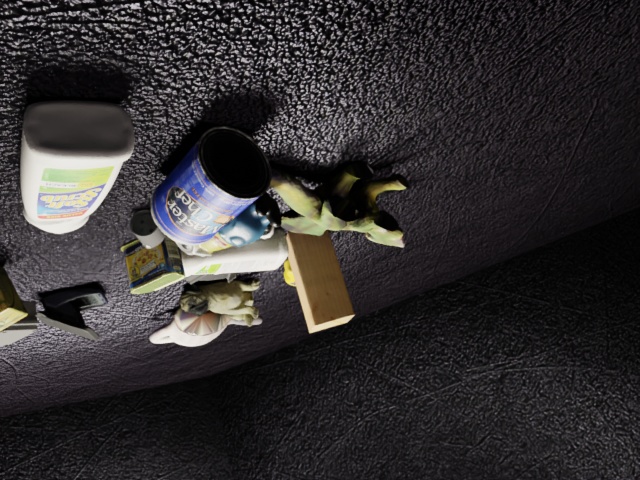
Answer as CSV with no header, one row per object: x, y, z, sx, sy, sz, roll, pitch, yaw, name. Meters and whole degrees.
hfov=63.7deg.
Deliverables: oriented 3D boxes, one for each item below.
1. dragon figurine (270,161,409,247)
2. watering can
0.003,-0.046,0.916,0.409,0.124,0.239,12,-23,-27,dragon figurine
-0.306,0.234,1.479,0.349,0.105,0.220,-9,-20,-27,watering can
